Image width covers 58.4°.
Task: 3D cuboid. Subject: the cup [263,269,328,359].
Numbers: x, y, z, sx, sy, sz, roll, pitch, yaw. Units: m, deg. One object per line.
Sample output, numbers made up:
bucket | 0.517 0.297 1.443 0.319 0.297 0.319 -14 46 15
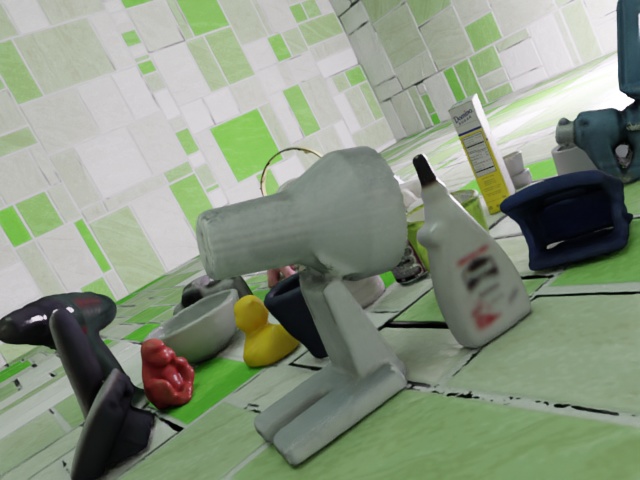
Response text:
cup | -0.008 0.085 0.673 0.092 0.095 0.117 -28 9 -7

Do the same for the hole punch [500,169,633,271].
hole punch | 0.251 -0.031 0.587 0.108 0.091 0.101 -20 11 37

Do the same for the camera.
camera | -0.193 0.107 1.084 0.143 0.101 0.137 -25 9 12

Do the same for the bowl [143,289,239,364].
bowl | -0.191 0.149 0.916 0.167 0.075 0.167 -27 9 5

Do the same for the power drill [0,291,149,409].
power drill | -0.325 0.164 0.793 0.075 0.208 0.229 -26 9 5

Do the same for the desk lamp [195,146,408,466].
desk lamp | -0.003 0.043 0.509 0.203 0.213 0.117 -31 10 -22

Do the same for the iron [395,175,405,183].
iron | 0.095 -0.103 1.300 0.259 0.141 0.118 -30 9 -17

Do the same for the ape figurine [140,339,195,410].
ape figurine | -0.210 0.175 0.767 0.076 0.092 0.078 -20 11 37

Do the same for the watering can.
watering can | 0.009 0.002 0.780 0.172 0.194 0.101 -19 12 42

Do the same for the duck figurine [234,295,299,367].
duck figurine | -0.079 0.113 0.753 0.078 0.086 0.104 -32 10 -29

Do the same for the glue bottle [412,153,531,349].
glue bottle | 0.120 0.004 0.502 0.078 0.173 0.037 -31 10 -20

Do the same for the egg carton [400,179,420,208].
egg carton | 0.163 -0.071 1.151 0.107 0.069 0.150 -32 10 -29

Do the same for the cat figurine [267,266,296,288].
cat figurine | -0.104 0.029 1.213 0.067 0.118 0.127 -27 9 0

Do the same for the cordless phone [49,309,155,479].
cordless phone | -0.281 0.174 0.677 0.094 0.185 0.147 -29 9 -13

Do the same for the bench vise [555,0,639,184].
bench vise | 0.382 -0.188 0.683 0.207 0.220 0.121 -26 9 11
